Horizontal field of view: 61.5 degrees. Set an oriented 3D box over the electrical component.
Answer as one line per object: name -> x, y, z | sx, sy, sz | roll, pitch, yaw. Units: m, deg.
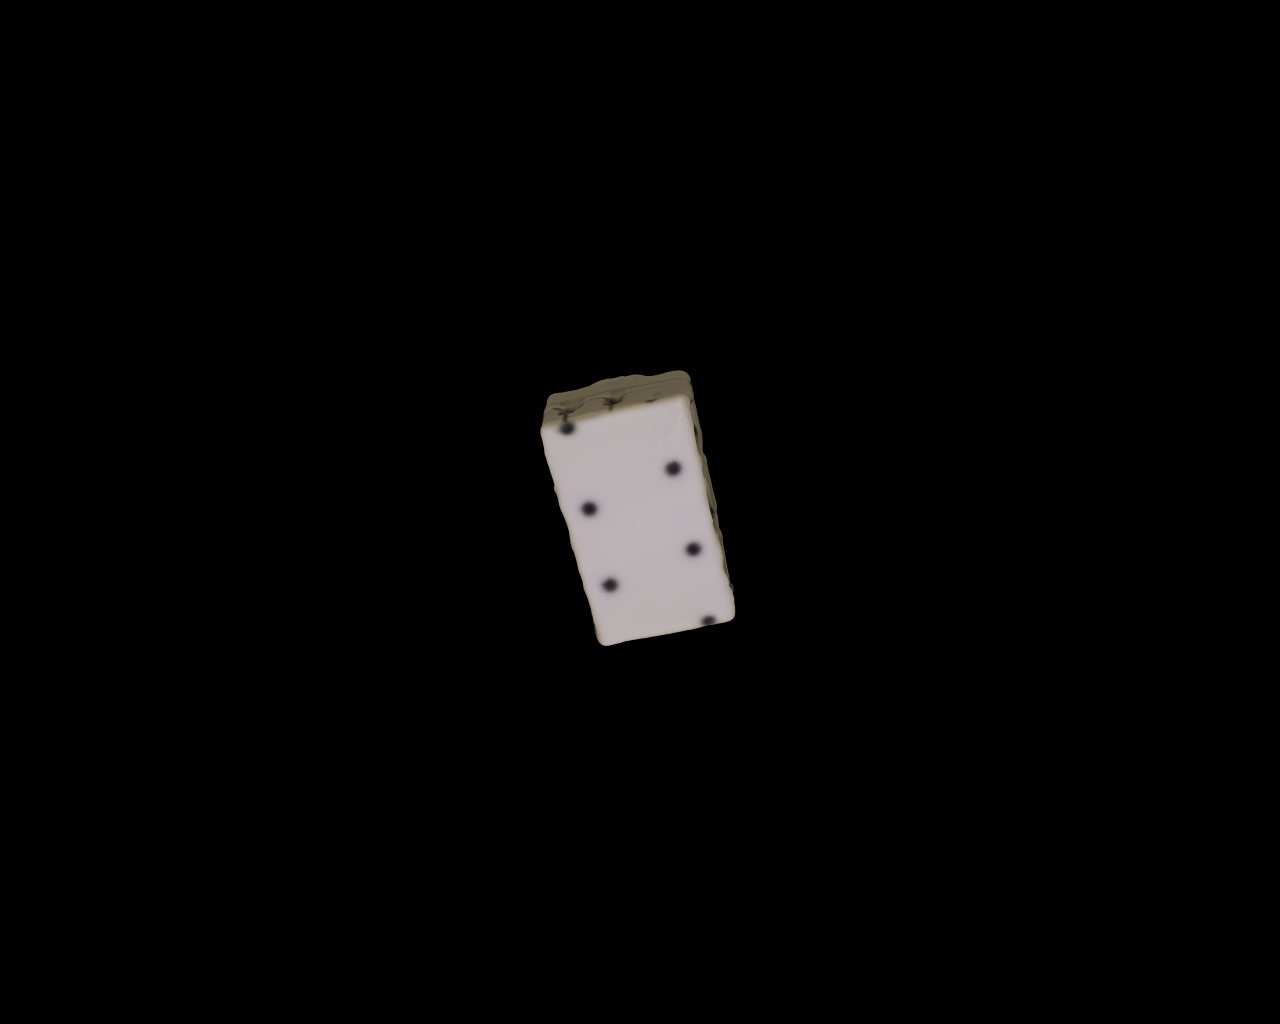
electrical component -> 0.001, -0.003, 0.650 | 0.089, 0.150, 0.062 | -11, 24, 5
